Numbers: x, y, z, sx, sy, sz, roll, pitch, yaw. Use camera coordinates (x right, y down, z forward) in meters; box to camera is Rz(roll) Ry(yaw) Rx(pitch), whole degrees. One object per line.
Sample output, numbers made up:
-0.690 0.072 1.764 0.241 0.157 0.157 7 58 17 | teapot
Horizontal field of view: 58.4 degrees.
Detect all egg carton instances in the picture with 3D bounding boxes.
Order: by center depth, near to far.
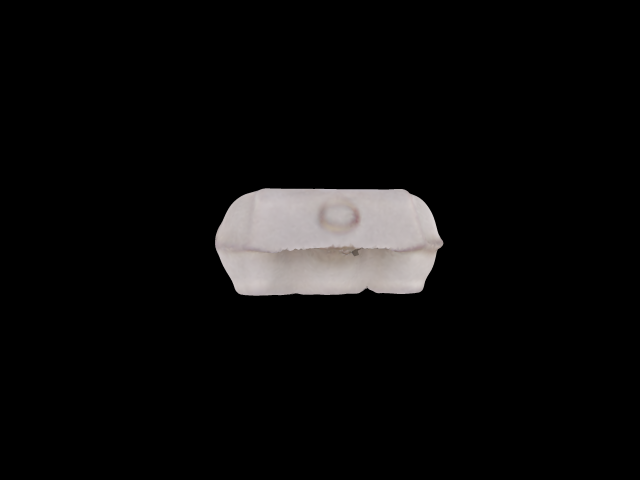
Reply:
0.004 0.001 0.400 0.150 0.069 0.107 0 0 -9 | egg carton
